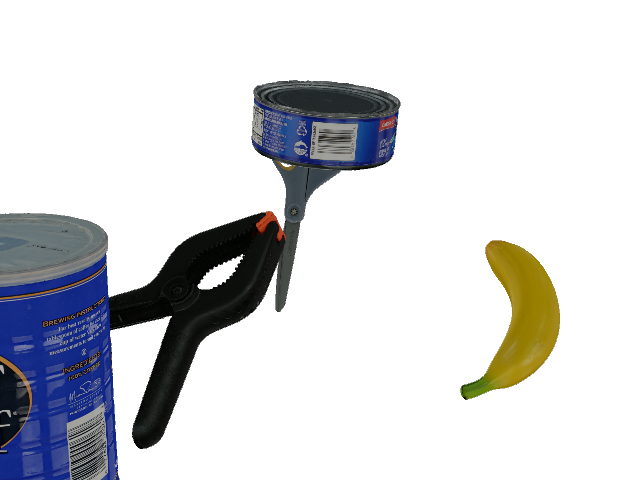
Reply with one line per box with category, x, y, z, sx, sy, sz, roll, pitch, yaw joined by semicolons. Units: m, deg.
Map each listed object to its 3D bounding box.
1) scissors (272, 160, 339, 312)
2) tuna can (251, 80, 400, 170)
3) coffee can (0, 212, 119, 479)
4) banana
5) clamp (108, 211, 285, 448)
scissors;-0.006;-0.037;1.022;0.096;0.202;0.016;-6;-3;4
tuna can;0.003;-0.068;0.623;0.086;0.034;0.086;4;20;-2
coffee can;-0.156;0.066;0.540;0.103;0.140;0.103;0;17;0
banana;0.158;0.055;0.860;0.070;0.037;0.197;4;34;14
clamp;-0.118;0.049;0.855;0.165;0.209;0.036;30;-23;36
